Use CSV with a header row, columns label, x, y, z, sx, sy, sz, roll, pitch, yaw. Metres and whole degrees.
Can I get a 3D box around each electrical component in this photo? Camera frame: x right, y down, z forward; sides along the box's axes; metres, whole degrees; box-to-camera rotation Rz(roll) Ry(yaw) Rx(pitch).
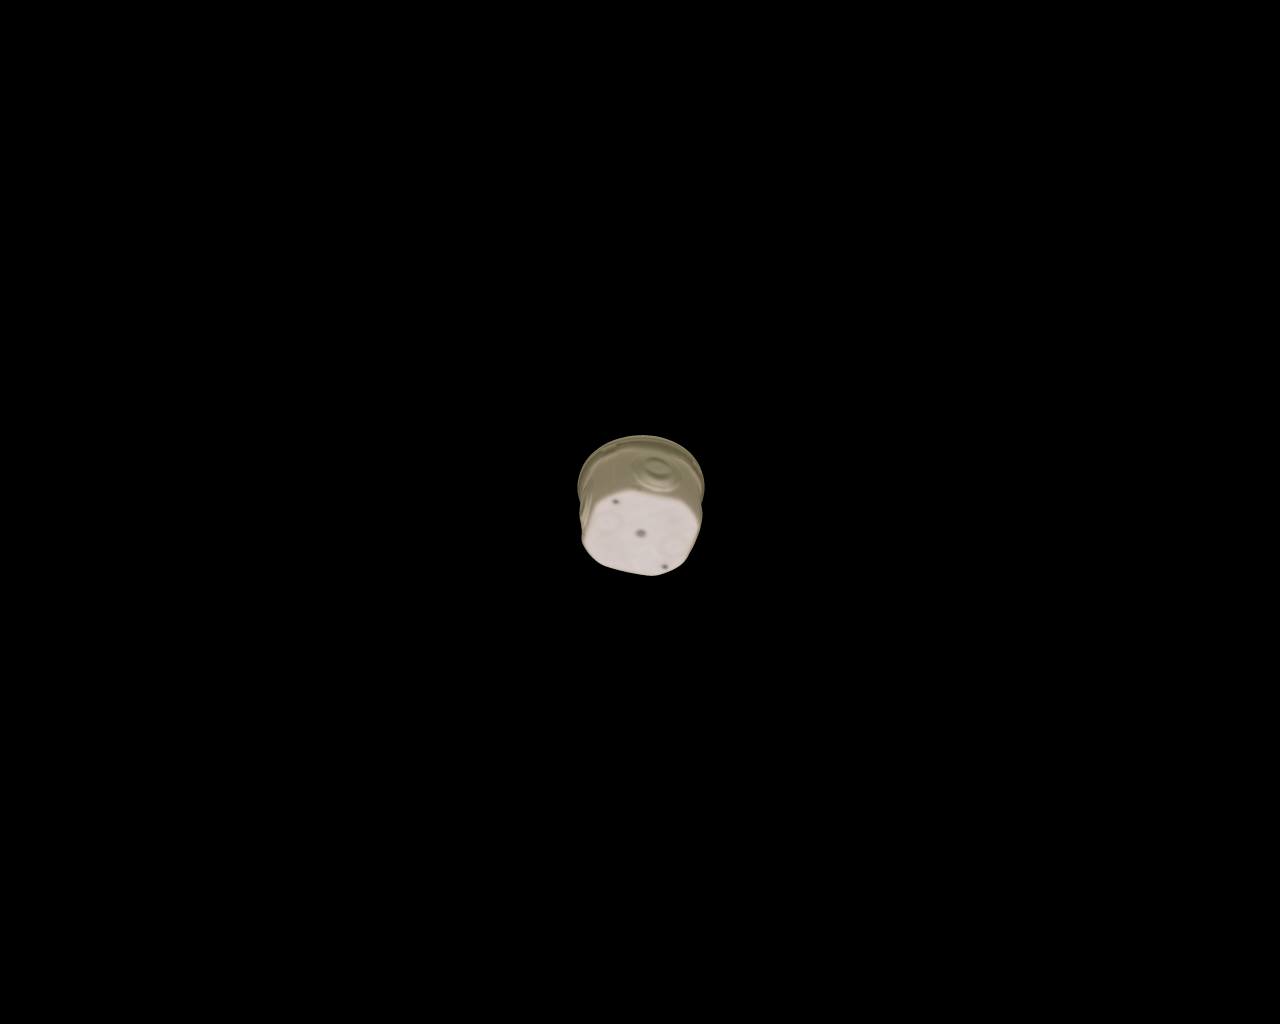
label,x,y,z,sx,sy,sz,roll,pitch,yaw
electrical component,0.001,-0.003,0.650,0.080,0.080,0.051,0,41,0
